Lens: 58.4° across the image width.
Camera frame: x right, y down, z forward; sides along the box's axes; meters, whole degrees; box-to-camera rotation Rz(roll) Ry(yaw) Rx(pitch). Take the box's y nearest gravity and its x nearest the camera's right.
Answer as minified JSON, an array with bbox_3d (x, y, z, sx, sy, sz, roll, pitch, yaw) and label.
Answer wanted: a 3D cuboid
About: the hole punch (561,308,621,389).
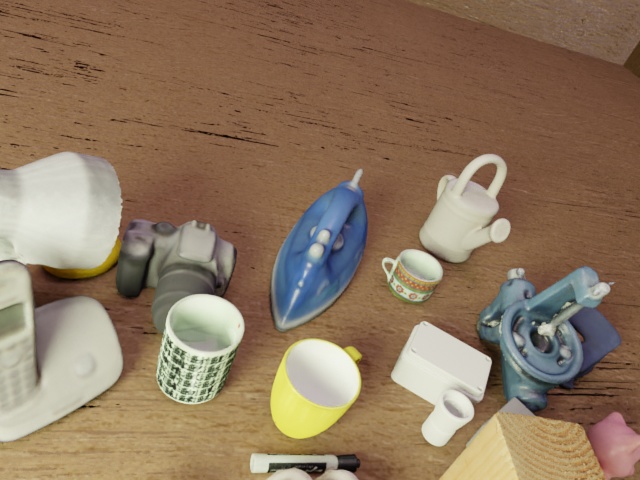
[{"bbox_3d":[0.380,0.152,0.869,0.101,0.091,0.108,-11,48,-37],"label":"hole punch"}]

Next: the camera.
[{"bbox_3d":[-0.176,0.043,0.698,0.143,0.101,0.136,13,37,-14],"label":"camera"}]

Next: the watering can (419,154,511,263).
[{"bbox_3d":[0.260,-0.058,0.980,0.101,0.194,0.172,-19,53,-42],"label":"watering can"}]

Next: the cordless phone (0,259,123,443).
[{"bbox_3d":[-0.255,0.085,0.531,0.094,0.185,0.148,38,39,20],"label":"cordless phone"}]

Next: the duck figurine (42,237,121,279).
[{"bbox_3d":[-0.293,-0.006,0.709,0.077,0.086,0.105,42,40,25],"label":"duck figurine"}]

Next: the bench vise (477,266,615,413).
[{"bbox_3d":[0.293,0.097,0.782,0.122,0.219,0.207,4,40,-24],"label":"bench vise"}]

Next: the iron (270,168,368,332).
[{"bbox_3d":[0.007,0.003,0.813,0.118,0.141,0.258,25,36,3],"label":"iron"}]

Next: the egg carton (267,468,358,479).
[{"bbox_3d":[0.001,0.282,0.518,0.107,0.069,0.150,9,38,-18],"label":"egg carton"}]

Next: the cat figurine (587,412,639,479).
[{"bbox_3d":[0.333,0.265,0.678,0.128,0.117,0.067,-21,54,-43],"label":"cat figurine"}]

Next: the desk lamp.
[{"bbox_3d":[-0.314,0.012,0.566,0.204,0.213,0.117,-12,49,-38],"label":"desk lamp"}]
